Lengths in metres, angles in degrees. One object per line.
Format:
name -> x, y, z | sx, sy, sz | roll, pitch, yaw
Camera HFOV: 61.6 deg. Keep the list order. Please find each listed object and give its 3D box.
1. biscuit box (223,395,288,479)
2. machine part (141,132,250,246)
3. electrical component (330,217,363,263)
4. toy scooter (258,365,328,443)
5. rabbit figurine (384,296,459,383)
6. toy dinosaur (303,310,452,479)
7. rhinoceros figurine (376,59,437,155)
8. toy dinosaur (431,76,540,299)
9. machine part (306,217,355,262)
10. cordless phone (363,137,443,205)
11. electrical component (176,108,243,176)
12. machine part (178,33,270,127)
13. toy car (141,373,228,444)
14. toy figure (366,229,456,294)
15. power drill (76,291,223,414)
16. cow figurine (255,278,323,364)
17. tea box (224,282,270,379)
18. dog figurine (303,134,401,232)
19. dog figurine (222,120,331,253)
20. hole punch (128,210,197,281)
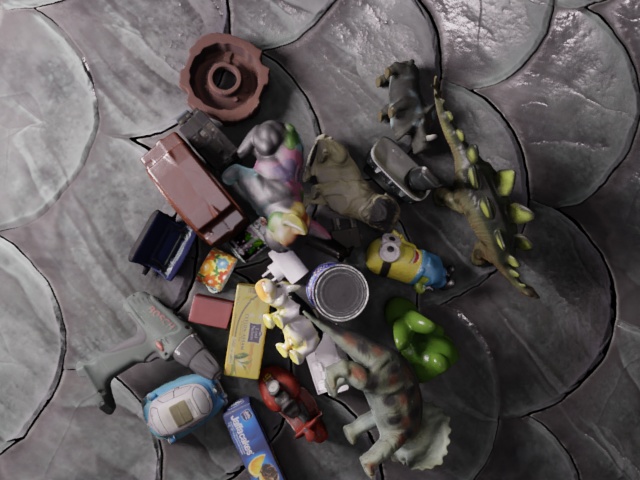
biscuit box -> -0.123, 0.408, 1.041 | 0.059, 0.063, 0.202 | -25, 92, -7
machine part -> -0.222, -0.085, 0.973 | 0.087, 0.201, 0.201 | -38, 93, -3
electrical component -> 0.054, -0.002, 1.087 | 0.063, 0.021, 0.094 | -7, 85, -6
toy scooter -> -0.048, 0.319, 1.015 | 0.075, 0.135, 0.184 | -41, 92, -4
rabbit figurine -> 0.178, 0.188, 1.046 | 0.121, 0.159, 0.170 | -36, 77, 4
toy dinosaur -> 0.119, 0.279, 0.982 | 0.192, 0.131, 0.404 | -23, 107, -14
rhinoceros figurine -> 0.178, -0.266, 1.087 | 0.112, 0.073, 0.190 | -11, 88, -17
toy dinosaur -> 0.309, -0.084, 1.029 | 0.105, 0.198, 0.471 | -32, 94, -9
machine part -> -0.002, -0.003, 1.043 | 0.139, 0.039, 0.084 | 28, 44, 7
cordless phone -> 0.160, -0.135, 1.021 | 0.146, 0.184, 0.089 | 44, 89, -4
electrical component -> -0.212, -0.185, 1.019 | 0.058, 0.115, 0.134 | -44, 88, -8
machine part -> -0.185, -0.313, 1.055 | 0.179, 0.056, 0.179 | 0, 88, -5
toy car -> -0.258, 0.318, 1.011 | 0.162, 0.103, 0.109 | -24, 92, -4
toy figure -> 0.178, 0.053, 1.070 | 0.180, 0.082, 0.089 | 24, 117, -12
power drill -> -0.321, 0.220, 0.981 | 0.207, 0.086, 0.232 | -40, 72, -9
cow figurine -> -0.050, 0.131, 0.975 | 0.098, 0.068, 0.167 | -33, 112, -31
tea box -> -0.136, 0.169, 1.028 | 0.068, 0.098, 0.169 | 8, 90, -5
dog figurine -> 0.070, -0.113, 1.059 | 0.190, 0.121, 0.172 | 12, 83, -16
dog figurine -> -0.057, -0.087, 0.945 | 0.219, 0.108, 0.191 | 43, 105, 31
hole punch -> -0.281, 0.015, 1.006 | 0.092, 0.116, 0.142 | 24, 85, 2
